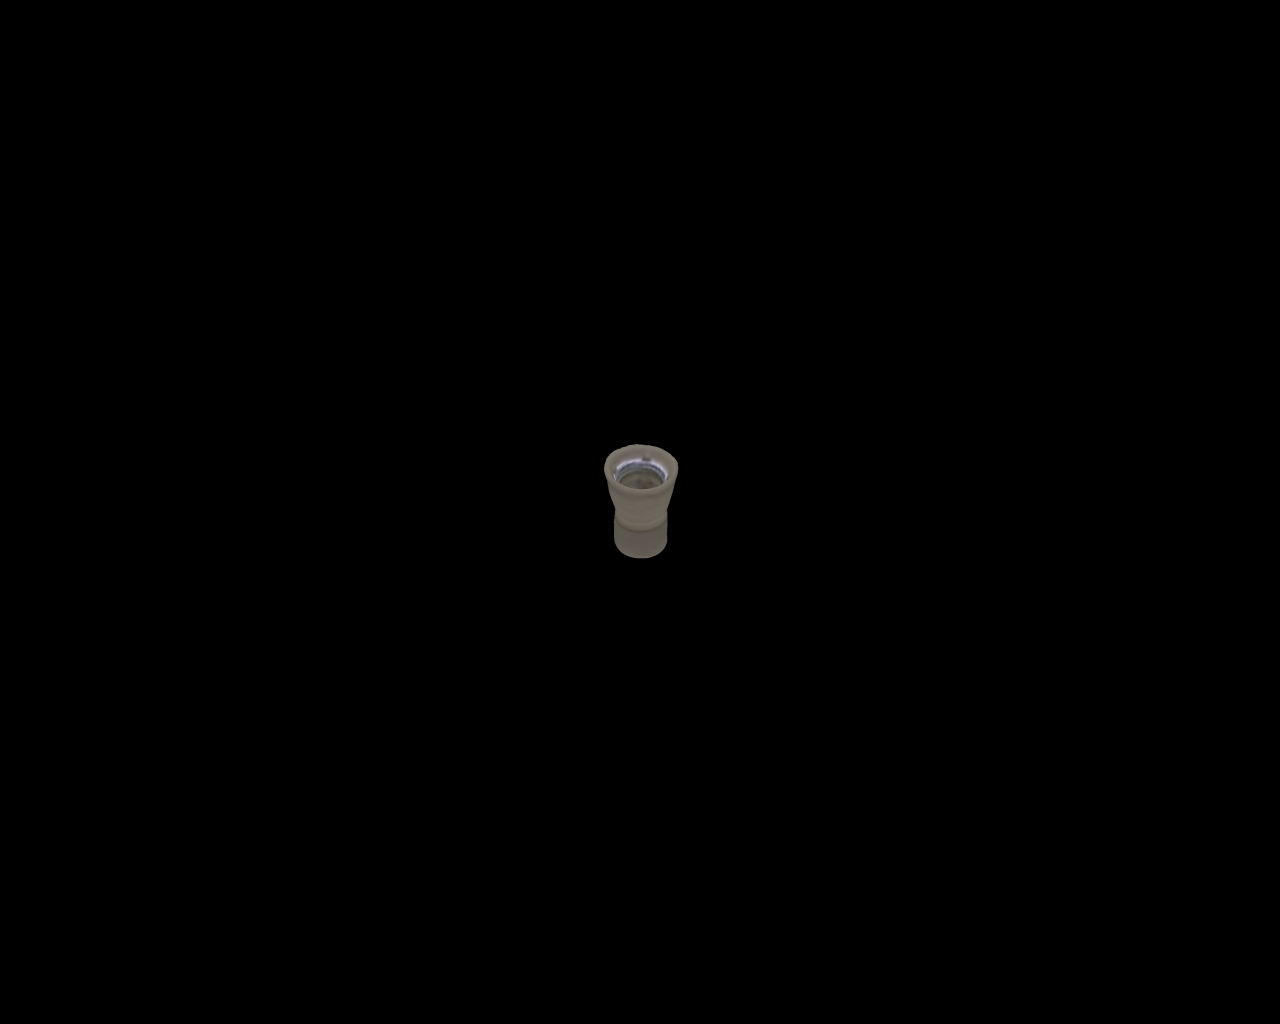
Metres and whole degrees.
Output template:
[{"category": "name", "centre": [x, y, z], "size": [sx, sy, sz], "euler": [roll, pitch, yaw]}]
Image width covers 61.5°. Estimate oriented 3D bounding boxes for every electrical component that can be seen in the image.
[{"category": "electrical component", "centre": [0.001, -0.003, 0.650], "size": [0.044, 0.065, 0.044], "euler": [0, 40, 0]}]
